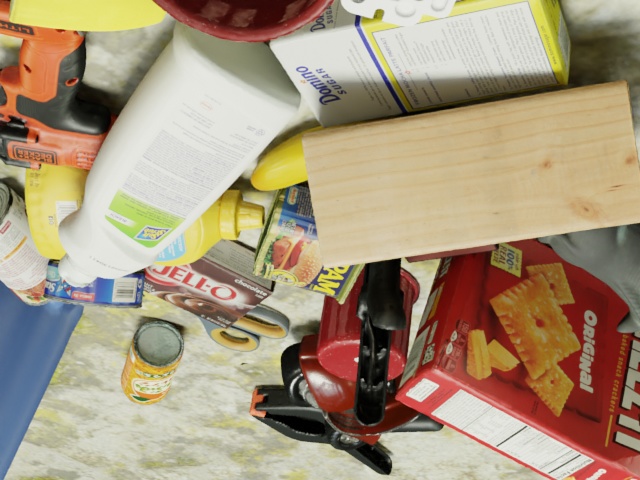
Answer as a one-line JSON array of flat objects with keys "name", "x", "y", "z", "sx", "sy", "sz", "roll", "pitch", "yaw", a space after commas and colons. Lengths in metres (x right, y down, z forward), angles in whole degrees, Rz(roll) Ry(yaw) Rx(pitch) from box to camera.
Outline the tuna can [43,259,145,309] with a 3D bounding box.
[{"name": "tuna can", "x": -0.195, "y": 0.037, "z": 0.928, "sx": 0.086, "sy": 0.034, "sz": 0.086, "roll": 7, "pitch": -179, "yaw": 0}]

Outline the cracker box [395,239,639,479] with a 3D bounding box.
[{"name": "cracker box", "x": 0.185, "y": 0.096, "z": 0.856, "sx": 0.213, "sy": 0.164, "sz": 0.072, "roll": 28, "pitch": 144, "yaw": -6}]

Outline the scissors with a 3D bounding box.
[{"name": "scissors", "x": -0.131, "y": 0.071, "z": 1.061, "sx": 0.201, "sy": 0.016, "sz": 0.096, "roll": 16, "pitch": 146, "yaw": -9}]

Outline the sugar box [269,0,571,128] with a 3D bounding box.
[{"name": "sugar box", "x": 0.066, "y": -0.128, "z": 0.694, "sx": 0.176, "sy": 0.048, "sz": 0.093, "roll": -4, "pitch": 146, "yaw": 25}]

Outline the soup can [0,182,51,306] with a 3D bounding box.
[{"name": "soup can", "x": -0.272, "y": 0.004, "z": 0.950, "sx": 0.069, "sy": 0.068, "sz": 0.102, "roll": -9, "pitch": 142, "yaw": 25}]

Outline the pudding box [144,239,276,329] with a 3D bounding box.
[{"name": "pudding box", "x": -0.108, "y": 0.030, "z": 0.974, "sx": 0.113, "sy": 0.039, "sz": 0.090, "roll": 26, "pitch": 143, "yaw": -22}]

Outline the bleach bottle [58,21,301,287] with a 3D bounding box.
[{"name": "bleach bottle", "x": -0.125, "y": -0.050, "z": 0.781, "sx": 0.102, "sy": 0.068, "sz": 0.251, "roll": 28, "pitch": 127, "yaw": -27}]

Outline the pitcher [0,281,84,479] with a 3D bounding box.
[{"name": "pitcher", "x": -0.330, "y": 0.140, "z": 1.008, "sx": 0.145, "sy": 0.242, "sz": 0.149, "roll": 16, "pitch": 141, "yaw": -3}]

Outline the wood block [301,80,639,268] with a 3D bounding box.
[{"name": "wood block", "x": 0.100, "y": -0.045, "z": 0.712, "sx": 0.206, "sy": 0.090, "sz": 0.090, "roll": -9, "pitch": -175, "yaw": 10}]

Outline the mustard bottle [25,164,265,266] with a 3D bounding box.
[{"name": "mustard bottle", "x": -0.140, "y": -0.025, "z": 0.877, "sx": 0.191, "sy": 0.058, "sz": 0.096, "roll": 4, "pitch": 119, "yaw": 7}]

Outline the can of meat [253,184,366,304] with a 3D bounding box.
[{"name": "can of meat", "x": -0.006, "y": 0.001, "z": 0.892, "sx": 0.084, "sy": 0.057, "sz": 0.102, "roll": 16, "pitch": 146, "yaw": -6}]

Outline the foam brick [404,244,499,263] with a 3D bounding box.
[{"name": "foam brick", "x": 0.097, "y": -0.020, "z": 0.838, "sx": 0.078, "sy": 0.053, "sz": 0.051, "roll": -8, "pitch": 142, "yaw": 26}]

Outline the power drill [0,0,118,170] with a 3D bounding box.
[{"name": "power drill", "x": -0.229, "y": -0.123, "z": 0.765, "sx": 0.184, "sy": 0.057, "sz": 0.188, "roll": 8, "pitch": 149, "yaw": -5}]

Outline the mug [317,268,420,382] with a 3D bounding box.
[{"name": "mug", "x": 0.044, "y": 0.083, "z": 0.977, "sx": 0.093, "sy": 0.081, "sz": 0.117, "roll": -1, "pitch": 145, "yaw": 15}]

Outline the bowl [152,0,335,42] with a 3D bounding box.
[{"name": "bowl", "x": -0.043, "y": -0.194, "z": 0.585, "sx": 0.162, "sy": 0.055, "sz": 0.162, "roll": 14, "pitch": 128, "yaw": 18}]

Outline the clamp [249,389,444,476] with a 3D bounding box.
[{"name": "clamp", "x": 0.020, "y": 0.215, "z": 1.217, "sx": 0.210, "sy": 0.036, "sz": 0.165, "roll": 13, "pitch": 144, "yaw": -6}]

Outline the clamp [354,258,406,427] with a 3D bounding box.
[{"name": "clamp", "x": 0.050, "y": 0.048, "z": 0.851, "sx": 0.039, "sy": 0.171, "sz": 0.120, "roll": 10, "pitch": 138, "yaw": -8}]

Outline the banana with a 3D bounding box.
[{"name": "banana", "x": 0.033, "y": -0.064, "z": 0.802, "sx": 0.198, "sy": 0.037, "sz": 0.069, "roll": -2, "pitch": 141, "yaw": 17}]
